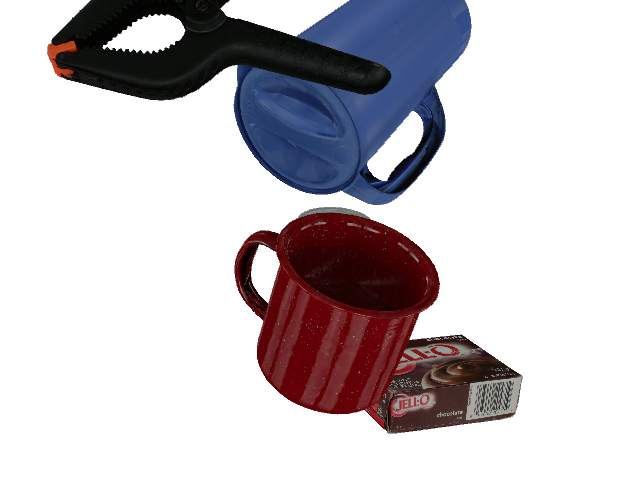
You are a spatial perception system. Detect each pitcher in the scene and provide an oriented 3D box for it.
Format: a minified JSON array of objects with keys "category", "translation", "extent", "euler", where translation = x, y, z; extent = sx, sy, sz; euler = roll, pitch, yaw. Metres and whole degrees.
[{"category":"pitcher","translation":[0.048,-0.151,0.989],"extent":[0.145,0.149,0.242],"euler":[15,43,32]}]

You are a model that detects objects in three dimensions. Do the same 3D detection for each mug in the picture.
[{"category":"mug","translation":[0.000,0.038,0.608],"extent":[0.117,0.082,0.093],"euler":[27,34,15]}]

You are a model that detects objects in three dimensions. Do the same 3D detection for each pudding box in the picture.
[{"category":"pudding box","translation":[0.081,0.107,0.811],"extent":[0.113,0.039,0.090],"euler":[-1,17,-24]}]

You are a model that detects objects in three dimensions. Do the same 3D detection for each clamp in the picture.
[{"category":"clamp","translation":[-0.067,-0.136,0.685],"extent":[0.210,0.164,0.036],"euler":[-24,-17,-10]}]

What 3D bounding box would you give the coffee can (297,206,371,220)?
[{"category":"coffee can","translation":[0.016,0.037,1.475],"extent":[0.103,0.140,0.103],"euler":[3,24,-1]}]
